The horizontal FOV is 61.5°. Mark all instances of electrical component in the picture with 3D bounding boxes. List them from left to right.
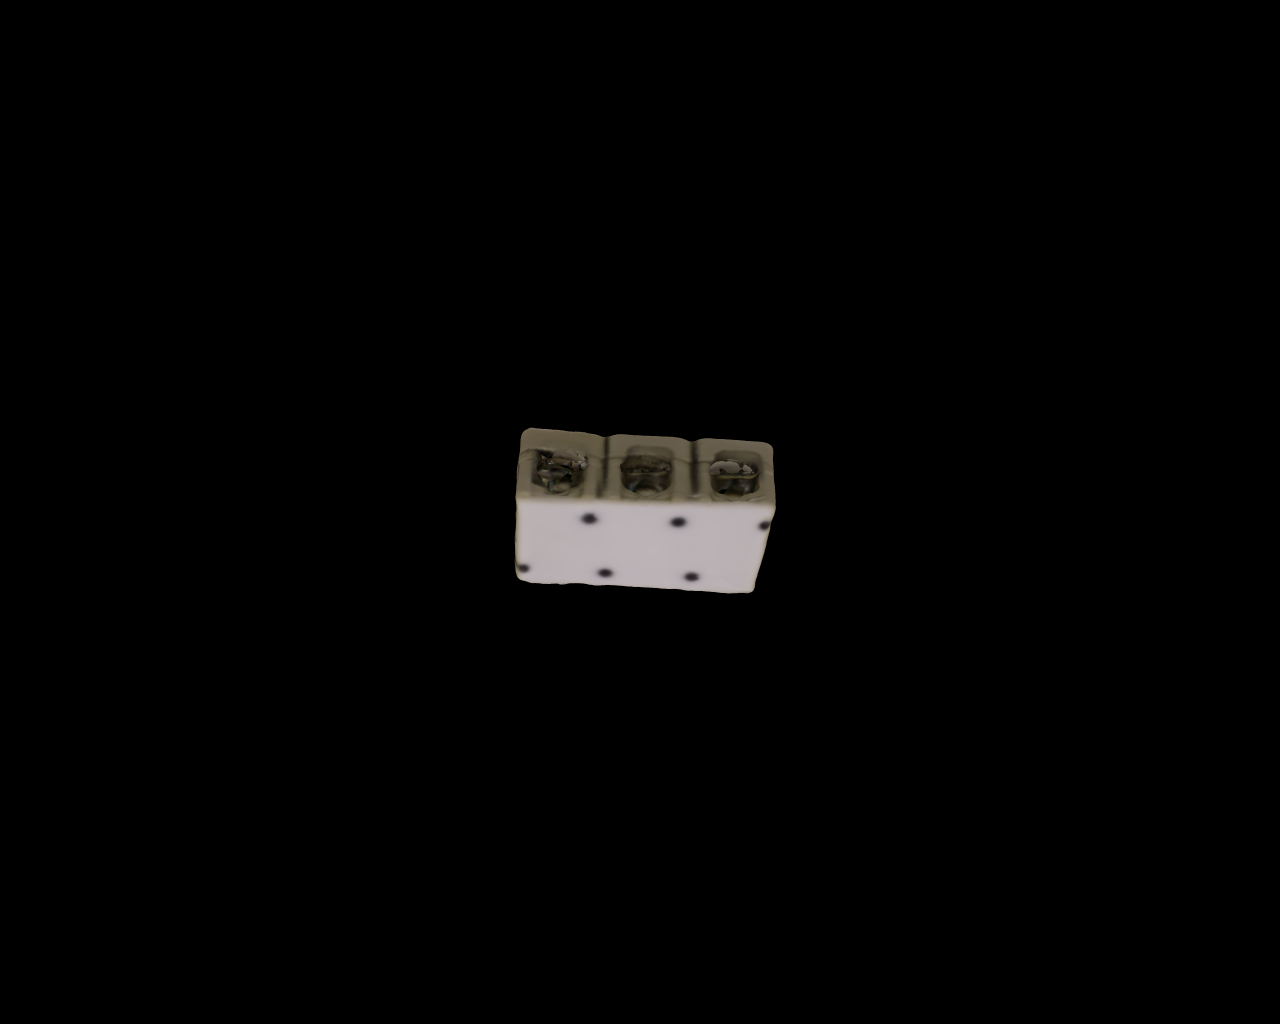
[{"bbox_3d":[0.001,-0.003,0.650,0.150,0.062,0.089,4,-39,-4],"label":"electrical component"}]
